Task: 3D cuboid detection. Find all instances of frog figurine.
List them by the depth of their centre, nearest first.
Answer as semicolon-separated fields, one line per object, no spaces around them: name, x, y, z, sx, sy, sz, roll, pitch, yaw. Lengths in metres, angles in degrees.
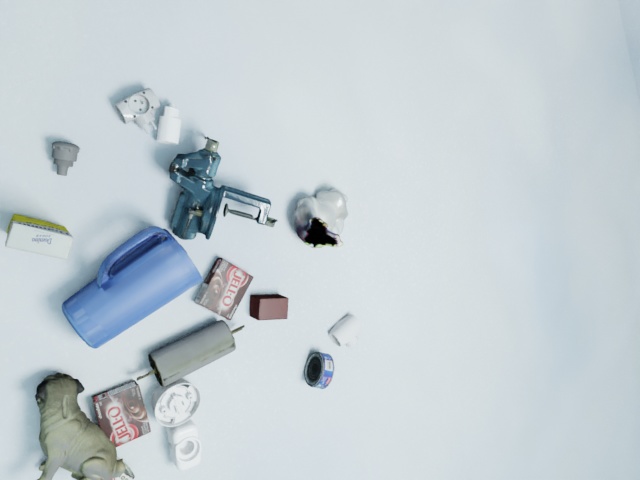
frog figurine;0.004;-0.063;1.252;0.136;0.120;0.163;31;42;-22
